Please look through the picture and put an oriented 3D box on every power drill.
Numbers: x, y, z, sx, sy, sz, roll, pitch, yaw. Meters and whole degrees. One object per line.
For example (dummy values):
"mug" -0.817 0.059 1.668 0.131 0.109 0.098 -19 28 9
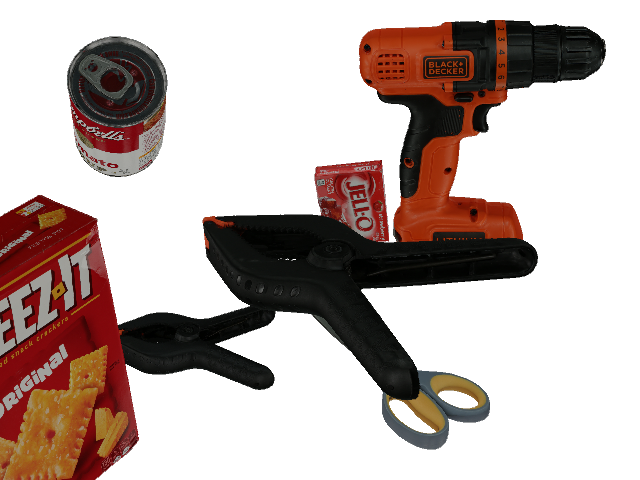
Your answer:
"power drill" 0.125 -0.081 0.839 0.184 0.188 0.057 1 27 8

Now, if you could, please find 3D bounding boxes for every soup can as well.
"soup can" -0.147 -0.094 0.775 0.068 0.068 0.102 0 -17 -10

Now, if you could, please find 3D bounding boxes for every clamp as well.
"clamp" -0.121 0.095 1.047 0.171 0.039 0.120 8 26 4
"clamp" 0.019 0.018 0.663 0.210 0.036 0.164 21 36 36

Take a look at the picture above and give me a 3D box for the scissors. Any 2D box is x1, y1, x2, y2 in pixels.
"scissors" 0.067 0.104 0.887 0.096 0.016 0.202 -7 30 -18

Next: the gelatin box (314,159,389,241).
"gelatin box" 0.035 -0.040 1.157 0.073 0.089 0.030 -4 29 5

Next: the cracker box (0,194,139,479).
"cracker box" -0.217 0.101 0.756 0.072 0.214 0.163 19 39 30
